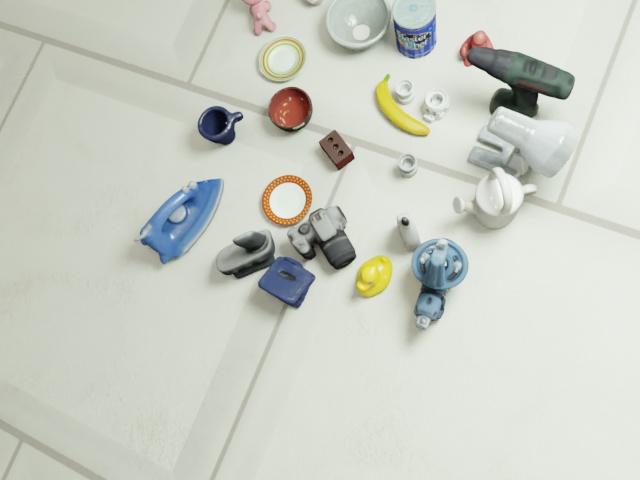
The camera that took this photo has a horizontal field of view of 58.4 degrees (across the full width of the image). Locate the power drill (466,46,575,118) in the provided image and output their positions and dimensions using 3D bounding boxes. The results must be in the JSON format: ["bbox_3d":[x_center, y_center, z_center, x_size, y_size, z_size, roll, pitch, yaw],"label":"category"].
[{"bbox_3d":[0.433,-0.343,1.268,0.229,0.209,0.076,17,82,15],"label":"power drill"}]

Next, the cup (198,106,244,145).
[{"bbox_3d":[-0.239,-0.287,1.455,0.117,0.095,0.091,-20,75,7],"label":"cup"}]

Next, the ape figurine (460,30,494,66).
[{"bbox_3d":[0.376,-0.467,1.367,0.077,0.092,0.076,20,83,15],"label":"ape figurine"}]

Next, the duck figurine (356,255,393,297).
[{"bbox_3d":[0.120,0.078,1.307,0.077,0.086,0.104,37,88,17],"label":"duck figurine"}]

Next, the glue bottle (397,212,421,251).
[{"bbox_3d":[0.193,-0.027,1.269,0.037,0.173,0.078,-24,74,6],"label":"glue bottle"}]

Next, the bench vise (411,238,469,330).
[{"bbox_3d":[0.254,0.084,1.208,0.121,0.220,0.207,-2,78,12],"label":"bench vise"}]

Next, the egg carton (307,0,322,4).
[{"bbox_3d":[-0.017,-0.698,1.509,0.107,0.069,0.150,-32,74,4],"label":"egg carton"}]

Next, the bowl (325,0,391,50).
[{"bbox_3d":[0.101,-0.548,1.450,0.167,0.075,0.167,-2,78,11],"label":"bowl"}]

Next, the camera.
[{"bbox_3d":[0.012,0.005,1.337,0.143,0.101,0.136,-31,74,4],"label":"camera"}]

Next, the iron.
[{"bbox_3d":[-0.346,-0.071,1.407,0.118,0.141,0.258,39,88,17],"label":"iron"}]

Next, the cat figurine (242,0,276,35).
[{"bbox_3d":[-0.170,-0.623,1.500,0.067,0.118,0.128,-18,75,8],"label":"cat figurine"}]

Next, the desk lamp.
[{"bbox_3d":[0.433,-0.206,1.236,0.203,0.214,0.118,24,84,16],"label":"desk lamp"}]

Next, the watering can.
[{"bbox_3d":[0.377,-0.090,1.233,0.173,0.194,0.101,-35,73,3],"label":"watering can"}]

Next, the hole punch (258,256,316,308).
[{"bbox_3d":[-0.078,0.094,1.342,0.108,0.091,0.101,26,85,16],"label":"hole punch"}]

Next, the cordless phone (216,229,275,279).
[{"bbox_3d":[-0.188,0.020,1.332,0.147,0.185,0.094,-28,74,5],"label":"cordless phone"}]
